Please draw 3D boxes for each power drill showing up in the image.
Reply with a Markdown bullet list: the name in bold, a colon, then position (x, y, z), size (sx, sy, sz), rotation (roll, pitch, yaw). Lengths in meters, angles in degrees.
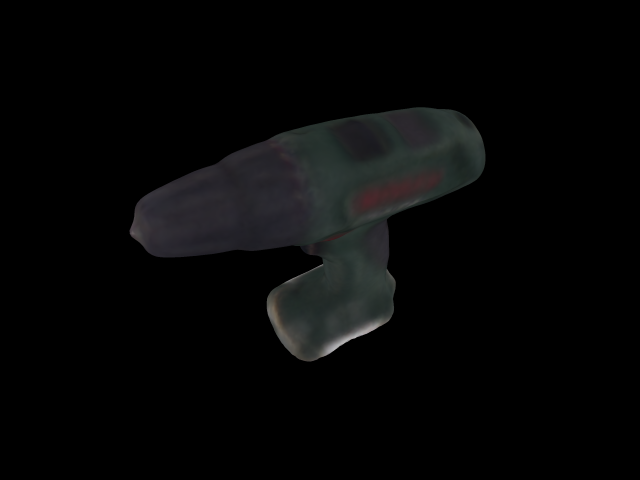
- **power drill**: position (0.004, 0.001, 0.400), size (0.230, 0.208, 0.075), rotation (-26, 60, -16)
